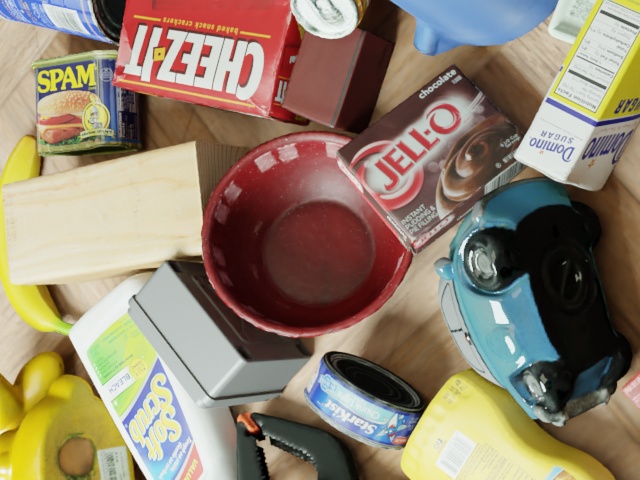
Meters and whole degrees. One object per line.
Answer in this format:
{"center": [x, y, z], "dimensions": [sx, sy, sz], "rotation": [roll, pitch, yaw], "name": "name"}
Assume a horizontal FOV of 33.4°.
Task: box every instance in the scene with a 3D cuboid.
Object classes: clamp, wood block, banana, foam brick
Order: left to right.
{"center": [-0.271, 0.003, 0.993], "dimensions": [0.070, 0.037, 0.198], "rotation": [-17, 81, 10], "name": "banana"}
{"center": [-0.157, -0.018, 0.894], "dimensions": [0.206, 0.090, 0.090], "rotation": [-9, 85, 29], "name": "wood block"}
{"center": [-0.005, 0.214, 0.798], "dimensions": [0.164, 0.036, 0.210], "rotation": [-43, 57, -15], "name": "clamp"}
{"center": [0.014, -0.126, 0.821], "dimensions": [0.051, 0.052, 0.078], "rotation": [22, 98, 29], "name": "foam brick"}

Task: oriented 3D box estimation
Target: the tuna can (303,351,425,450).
{"center": [0.033, 0.116, 0.783], "dimensions": [0.086, 0.086, 0.034], "rotation": [32, 102, 27], "name": "tuna can"}

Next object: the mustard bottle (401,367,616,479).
{"center": [0.150, 0.179, 0.727], "dimensions": [0.192, 0.058, 0.096], "rotation": [38, 115, 25], "name": "mustard bottle"}

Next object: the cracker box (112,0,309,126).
{"center": [-0.072, -0.213, 0.863], "dimensions": [0.164, 0.072, 0.214], "rotation": [15, 96, 30], "name": "cracker box"}

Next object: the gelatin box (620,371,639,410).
{"center": [0.253, 0.093, 0.688], "dimensions": [0.089, 0.030, 0.073], "rotation": [-49, 67, 20], "name": "gelatin box"}

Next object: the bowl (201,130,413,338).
{"center": [-0.005, 0.001, 0.807], "dimensions": [0.162, 0.055, 0.162], "rotation": [-3, 71, 9], "name": "bowl"}

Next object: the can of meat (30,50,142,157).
{"center": [-0.206, -0.119, 0.946], "dimensions": [0.102, 0.057, 0.084], "rotation": [-2, 90, 31], "name": "can of meat"}

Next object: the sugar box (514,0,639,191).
{"center": [0.197, -0.119, 0.692], "dimensions": [0.048, 0.093, 0.176], "rotation": [30, 104, 27], "name": "sugar box"}

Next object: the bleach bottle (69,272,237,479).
{"center": [-0.110, 0.156, 0.879], "dimensions": [0.103, 0.068, 0.251], "rotation": [-39, 73, 23], "name": "bleach bottle"}

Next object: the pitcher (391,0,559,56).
{"center": [0.075, -0.220, 0.680], "dimensions": [0.145, 0.242, 0.149], "rotation": [-12, 83, 27], "name": "pitcher"}

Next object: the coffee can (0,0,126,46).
{"center": [-0.215, -0.231, 0.928], "dimensions": [0.140, 0.102, 0.103], "rotation": [17, 97, 29], "name": "coffee can"}

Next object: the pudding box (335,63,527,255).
{"center": [0.082, -0.058, 0.763], "dimensions": [0.113, 0.039, 0.090], "rotation": [-37, 69, -8], "name": "pudding box"}
